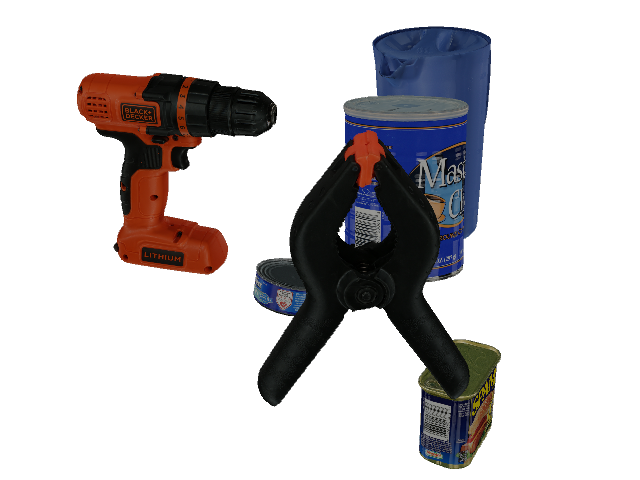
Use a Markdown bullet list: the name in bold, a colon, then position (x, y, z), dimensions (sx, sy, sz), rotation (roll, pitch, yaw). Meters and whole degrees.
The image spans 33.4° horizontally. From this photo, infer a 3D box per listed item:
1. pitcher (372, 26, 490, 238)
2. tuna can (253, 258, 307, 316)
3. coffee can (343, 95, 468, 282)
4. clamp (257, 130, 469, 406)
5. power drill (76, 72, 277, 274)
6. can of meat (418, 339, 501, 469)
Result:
- **pitcher**: position (0.138, -0.126, 1.256), dimensions (0.149, 0.243, 0.145), rotation (-4, 26, -2)
- **tuna can**: position (-0.028, 0.049, 1.130), dimensions (0.086, 0.034, 0.086), rotation (9, 19, -3)
- **coffee can**: position (0.070, -0.046, 0.895), dimensions (0.103, 0.140, 0.103), rotation (0, 15, 0)
- **clamp**: position (0.014, 0.026, 0.577), dimensions (0.120, 0.171, 0.039), rotation (-12, 30, -2)
- **power drill**: position (-0.127, -0.063, 0.984), dimensions (0.184, 0.188, 0.057), rotation (8, 30, 14)
- **can of meat**: position (0.132, 0.157, 1.023), dimensions (0.058, 0.084, 0.101), rotation (12, 27, 24)
